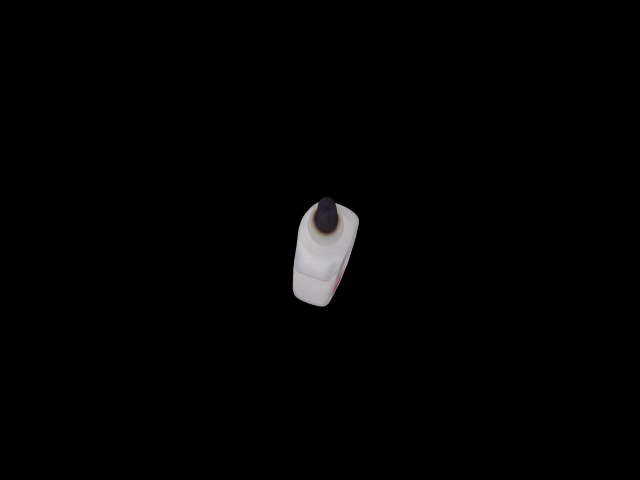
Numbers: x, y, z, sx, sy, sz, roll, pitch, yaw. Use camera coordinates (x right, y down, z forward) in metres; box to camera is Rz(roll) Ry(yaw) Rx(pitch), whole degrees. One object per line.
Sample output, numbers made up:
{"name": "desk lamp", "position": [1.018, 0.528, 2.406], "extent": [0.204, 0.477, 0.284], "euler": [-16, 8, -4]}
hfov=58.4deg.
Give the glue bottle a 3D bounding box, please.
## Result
{"name": "glue bottle", "position": [0.004, 0.001, 0.400], "extent": [0.037, 0.173, 0.078], "euler": [18, 79, 4]}
